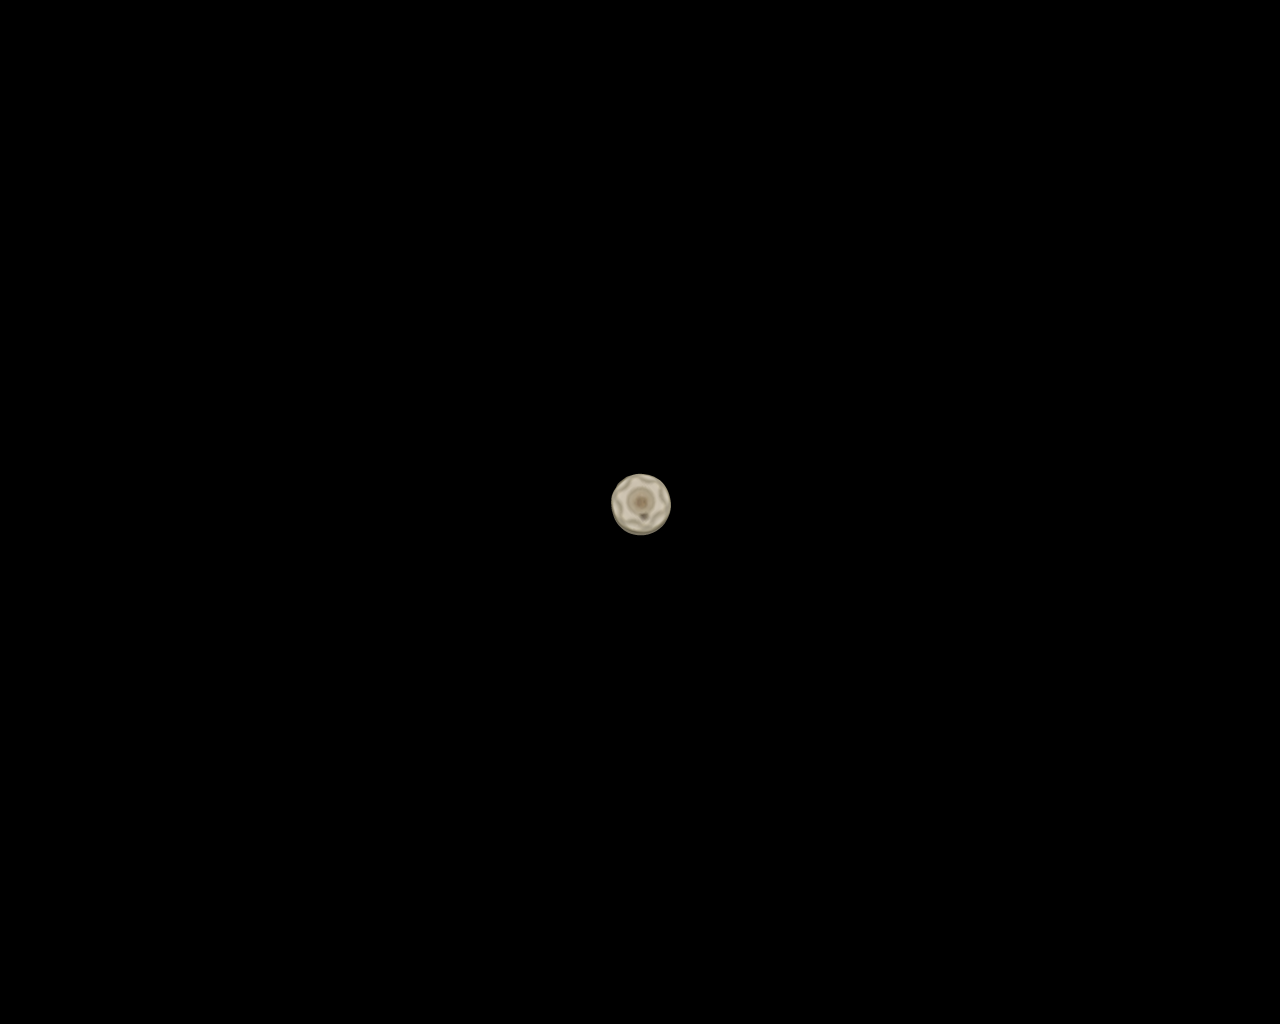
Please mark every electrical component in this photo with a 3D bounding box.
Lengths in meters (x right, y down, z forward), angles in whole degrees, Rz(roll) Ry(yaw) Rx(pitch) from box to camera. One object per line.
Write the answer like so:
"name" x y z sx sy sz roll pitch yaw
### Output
"electrical component" 0.001 -0.003 0.650 0.035 0.035 0.061 0 -8 0
